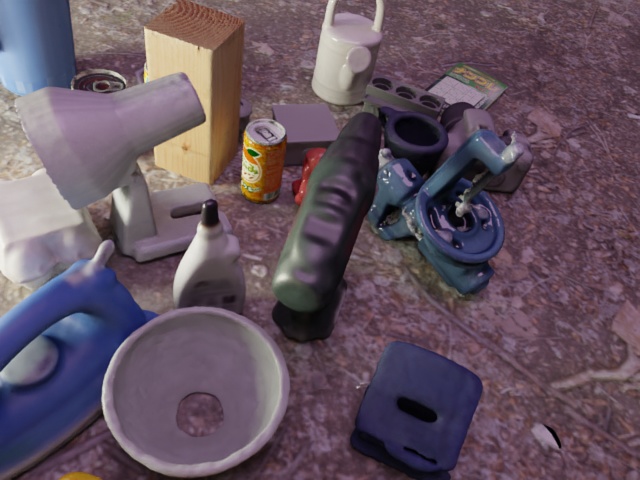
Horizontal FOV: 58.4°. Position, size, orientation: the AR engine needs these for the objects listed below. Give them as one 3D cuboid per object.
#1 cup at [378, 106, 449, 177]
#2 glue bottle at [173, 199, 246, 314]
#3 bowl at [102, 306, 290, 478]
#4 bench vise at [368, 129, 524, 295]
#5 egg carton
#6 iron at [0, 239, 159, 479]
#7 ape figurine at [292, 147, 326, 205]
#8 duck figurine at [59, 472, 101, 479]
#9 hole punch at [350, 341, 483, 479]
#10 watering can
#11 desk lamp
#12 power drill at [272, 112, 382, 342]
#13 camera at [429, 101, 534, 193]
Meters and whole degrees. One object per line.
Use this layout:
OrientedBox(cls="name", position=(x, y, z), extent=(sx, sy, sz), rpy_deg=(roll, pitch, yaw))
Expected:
OrientedBox(cls="cup", position=(0.120, -0.132, 0.834), extent=(0.092, 0.095, 0.117), rpy_deg=(-29, 60, -32))
OrientedBox(cls="glue bottle", position=(-0.113, 0.022, 0.591), extent=(0.078, 0.173, 0.037), rpy_deg=(-5, 50, -16))
OrientedBox(cls="bowl", position=(-0.114, 0.151, 0.542), extent=(0.167, 0.075, 0.167), rpy_deg=(6, 48, -7))
OrientedBox(cls="bench vise", position=(0.141, -0.055, 0.685), extent=(0.207, 0.220, 0.122), rpy_deg=(29, 49, 14))
OrientedBox(cls="egg carton", position=(-0.317, -0.016, 0.650), extent=(0.107, 0.069, 0.150), rpy_deg=(-21, 56, -28))
OrientedBox(cls="iron", position=(-0.260, 0.111, 0.499), extent=(0.118, 0.141, 0.259), rpy_deg=(29, 49, 14))
OrientedBox(cls="ape figurine", position=(-0.005, -0.086, 0.767), extent=(0.076, 0.092, 0.078), rpy_deg=(26, 48, 12))
OrientedBox(cls="duck figurine", position=(-0.185, 0.226, 0.450), extent=(0.078, 0.086, 0.104), rpy_deg=(-21, 56, -28))
OrientedBox(cls="hole punch", position=(0.095, 0.169, 0.561), extent=(0.108, 0.091, 0.101), rpy_deg=(22, 48, 8))
OrientedBox(cls="watering can", position=(0.053, -0.320, 0.921), extent=(0.101, 0.194, 0.172), rpy_deg=(-14, 53, -23))
OrientedBox(cls="desk lamp", position=(-0.205, -0.082, 0.636), extent=(0.204, 0.213, 0.117), rpy_deg=(-16, 54, -25))
OrientedBox(cls="power drill", position=(0.006, 0.002, 0.611), extent=(0.075, 0.208, 0.230), rpy_deg=(18, 47, 4))
OrientedBox(cls="camera", position=(0.243, -0.156, 0.880), extent=(0.143, 0.101, 0.137), rpy_deg=(7, 48, -6))
